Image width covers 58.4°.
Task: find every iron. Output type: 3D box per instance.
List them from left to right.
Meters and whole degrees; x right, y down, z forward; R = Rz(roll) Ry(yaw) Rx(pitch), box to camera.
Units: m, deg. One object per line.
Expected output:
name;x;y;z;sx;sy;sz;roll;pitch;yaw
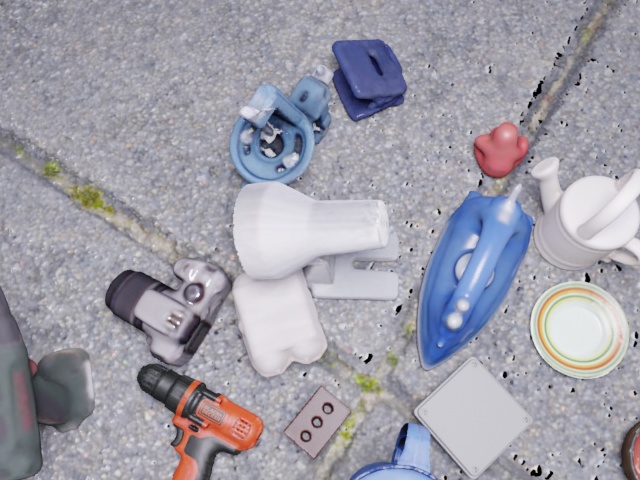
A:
iron;0.199;0.048;0.747;0.118;0.141;0.258;25;76;9

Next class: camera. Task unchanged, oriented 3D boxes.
camera;-0.212;0.079;0.774;0.136;0.101;0.143;27;76;10

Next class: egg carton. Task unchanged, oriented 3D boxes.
egg carton;-0.058;0.104;0.777;0.107;0.069;0.150;-20;73;-4

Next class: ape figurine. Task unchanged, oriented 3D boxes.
ape figurine;0.263;-0.137;0.826;0.077;0.092;0.076;21;75;9

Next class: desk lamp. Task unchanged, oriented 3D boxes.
desk lamp;0.007;0.003;0.730;0.203;0.213;0.118;1;73;3

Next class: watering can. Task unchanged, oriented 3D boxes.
watering can;0.347;-0.035;0.739;0.172;0.194;0.101;21;75;9

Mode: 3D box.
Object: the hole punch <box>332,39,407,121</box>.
hole punch;0.075;-0.255;0.869;0.101;0.091;0.108;-22;74;-4

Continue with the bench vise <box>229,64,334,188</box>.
bench vise;-0.058;-0.171;0.782;0.121;0.220;0.207;13;74;6

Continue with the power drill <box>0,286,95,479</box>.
power drill;-0.356;0.169;0.696;0.075;0.208;0.229;-14;73;-2
